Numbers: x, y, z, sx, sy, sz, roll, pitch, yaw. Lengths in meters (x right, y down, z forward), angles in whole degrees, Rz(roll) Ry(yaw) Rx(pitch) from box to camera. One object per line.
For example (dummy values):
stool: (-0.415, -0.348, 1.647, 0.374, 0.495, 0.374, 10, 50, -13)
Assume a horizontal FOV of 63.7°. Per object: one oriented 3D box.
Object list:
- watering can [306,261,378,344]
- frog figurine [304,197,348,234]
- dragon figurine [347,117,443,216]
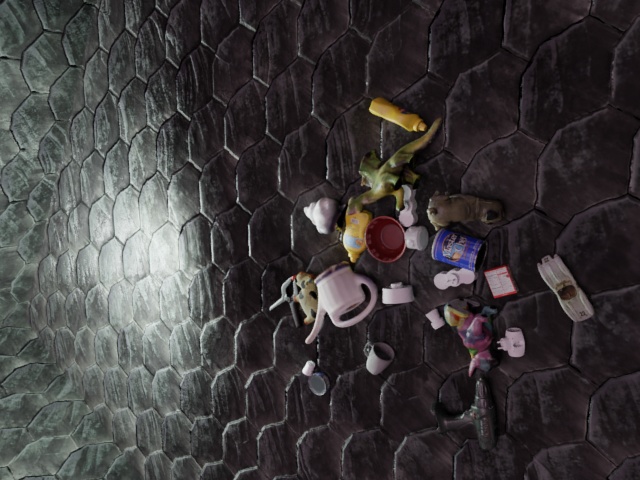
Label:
watering can: (0.047, 0.219, 1.869, 0.344, 0.103, 0.228, -33, 68, 21)
frog figurine: (0.006, -0.094, 1.875, 0.160, 0.125, 0.134, 18, 129, 20)
dragon figurine: (0.220, -0.243, 1.689, 0.245, 0.120, 0.412, 27, 84, 44)
